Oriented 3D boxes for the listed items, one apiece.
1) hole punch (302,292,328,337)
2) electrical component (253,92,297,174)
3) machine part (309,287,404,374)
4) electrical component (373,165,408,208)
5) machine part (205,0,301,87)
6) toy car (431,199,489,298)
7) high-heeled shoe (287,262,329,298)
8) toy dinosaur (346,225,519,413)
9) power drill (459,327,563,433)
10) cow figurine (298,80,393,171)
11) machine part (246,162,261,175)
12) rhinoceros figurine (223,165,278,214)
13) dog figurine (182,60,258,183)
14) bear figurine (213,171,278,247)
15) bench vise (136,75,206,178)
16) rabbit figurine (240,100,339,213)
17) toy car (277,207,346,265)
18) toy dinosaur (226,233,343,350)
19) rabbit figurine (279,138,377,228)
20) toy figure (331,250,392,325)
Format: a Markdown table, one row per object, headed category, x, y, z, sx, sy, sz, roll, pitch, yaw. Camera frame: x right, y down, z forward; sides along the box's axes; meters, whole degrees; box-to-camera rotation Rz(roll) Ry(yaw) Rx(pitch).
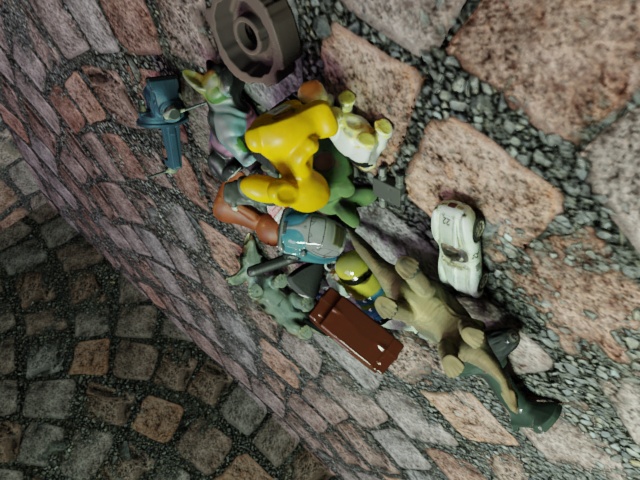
| category | x | y | z | sx | sy | sz | roll | pitch | yaw |
| --- | --- | --- | --- | --- | --- | --- | --- | --- | --- |
| hole punch | 0.035 | 0.201 | 1.379 | 0.142 | 0.092 | 0.115 | 20 | 173 | 37 |
| electrical component | -0.061 | -0.185 | 0.955 | 0.058 | 0.115 | 0.134 | 41 | 150 | 15 |
| machine part | 0.072 | 0.195 | 1.156 | 0.201 | 0.087 | 0.201 | 37 | 174 | 5 |
| electrical component | 0.122 | -0.086 | 0.926 | 0.063 | 0.021 | 0.093 | 30 | 148 | 28 |
| machine part | -0.108 | -0.340 | 0.882 | 0.180 | 0.056 | 0.179 | 33 | 148 | 24 |
| toy car | 0.228 | 0.020 | 0.877 | 0.074 | 0.056 | 0.201 | 22 | 143 | 39 |
| high-heeled shoe | -0.054 | 0.091 | 1.256 | 0.145 | 0.086 | 0.248 | 3 | 171 | 28 |
| toy dinosaur | 0.173 | 0.106 | 0.938 | 0.472 | 0.105 | 0.198 | 49 | -170 | 28 |
| power drill | 0.347 | 0.260 | 1.000 | 0.207 | 0.086 | 0.232 | 44 | 154 | -2 |
| cow figurine | 0.033 | -0.187 | 0.876 | 0.167 | 0.068 | 0.098 | 41 | 158 | 14 |
| machine part | -0.186 | -0.198 | 1.201 | 0.139 | 0.039 | 0.084 | 42 | 144 | 14 |
| rhinoceros figurine | -0.103 | -0.101 | 1.095 | 0.190 | 0.073 | 0.112 | 0 | 164 | -1 |
| dog figurine | -0.195 | -0.243 | 1.072 | 0.192 | 0.108 | 0.219 | -22 | 104 | 46 |
| bear figurine | -0.145 | -0.068 | 1.254 | 0.196 | 0.132 | 0.120 | 21 | 166 | 4 |
| bench vise | -0.349 | -0.260 | 1.237 | 0.224 | 0.129 | 0.240 | 30 | 131 | 44 |
| rabbit figurine | -0.036 | -0.111 | 0.823 | 0.122 | 0.162 | 0.173 | 13 | 136 | 41 |
| toy car | -0.002 | -0.003 | 1.076 | 0.103 | 0.109 | 0.161 | -3 | 161 | 45 |
| toy dinosaur | -0.114 | 0.173 | 1.511 | 0.404 | 0.131 | 0.192 | 50 | 165 | -15 |
| rabbit figurine | 0.025 | -0.099 | 0.984 | 0.159 | 0.121 | 0.170 | 31 | 168 | 15 |
| toy figure | 0.101 | 0.098 | 1.134 | 0.180 | 0.082 | 0.089 | 56 | 156 | -14 |
